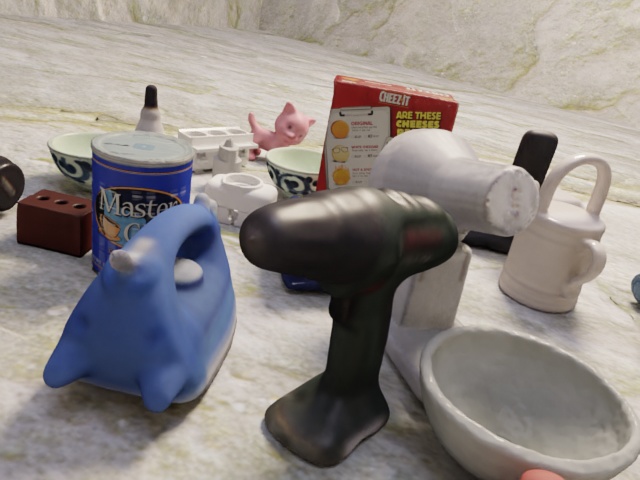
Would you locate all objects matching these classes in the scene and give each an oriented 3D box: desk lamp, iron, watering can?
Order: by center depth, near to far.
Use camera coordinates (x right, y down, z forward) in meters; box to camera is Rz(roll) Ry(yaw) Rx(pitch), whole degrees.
[{"bbox_3d":[-0.127,0.028,0.506,0.118,0.141,0.258,12,24,4],"label":"iron"},{"bbox_3d":[0.124,0.011,0.558,0.118,0.213,0.202,1,26,-20],"label":"desk lamp"},{"bbox_3d":[0.295,-0.020,0.718,0.101,0.194,0.172,-9,31,-36],"label":"watering can"}]

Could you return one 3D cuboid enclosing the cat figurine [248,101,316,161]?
[{"bbox_3d":[-0.076,-0.202,1.058,0.128,0.118,0.067,10,24,-1],"label":"cat figurine"}]

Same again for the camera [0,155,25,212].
[{"bbox_3d":[-0.434,-0.082,0.669,0.136,0.101,0.143,15,25,11],"label":"camera"}]

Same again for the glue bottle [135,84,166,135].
[{"bbox_3d":[-0.218,-0.111,0.732,0.078,0.173,0.037,23,27,27],"label":"glue bottle"}]

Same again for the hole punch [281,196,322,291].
[{"bbox_3d":[0.006,0.002,0.677,0.101,0.091,0.108,4,25,-13],"label":"hole punch"}]

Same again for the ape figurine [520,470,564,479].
[{"bbox_3d":[0.128,0.177,0.344,0.078,0.092,0.076,8,24,-5],"label":"ape figurine"}]

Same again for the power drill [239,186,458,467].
[{"bbox_3d":[0.021,0.055,0.425,0.075,0.208,0.230,26,28,31],"label":"power drill"}]

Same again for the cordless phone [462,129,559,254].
[{"bbox_3d":[0.266,-0.083,0.856,0.147,0.185,0.094,10,24,-1],"label":"cordless phone"}]

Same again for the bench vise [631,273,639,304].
[{"bbox_3d":[0.527,-0.012,0.765,0.208,0.220,0.121,-9,31,-37],"label":"bench vise"}]

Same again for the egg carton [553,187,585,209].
[{"bbox_3d":[0.369,-0.054,0.977,0.151,0.069,0.107,1,26,-21],"label":"egg carton"}]

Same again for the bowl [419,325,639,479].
[{"bbox_3d":[0.152,0.143,0.451,0.167,0.075,0.167,9,24,-4],"label":"bowl"}]
